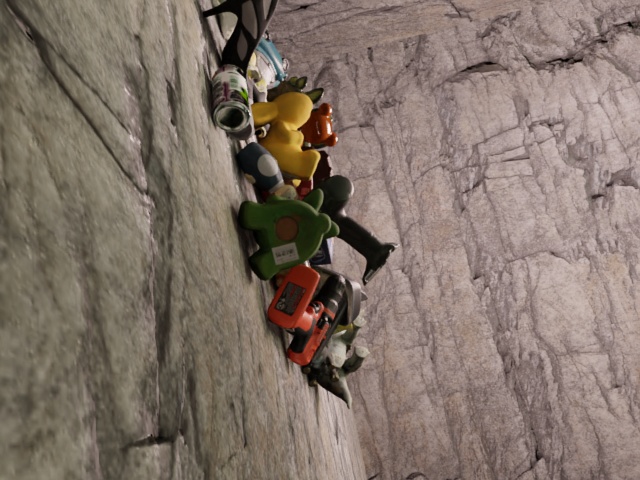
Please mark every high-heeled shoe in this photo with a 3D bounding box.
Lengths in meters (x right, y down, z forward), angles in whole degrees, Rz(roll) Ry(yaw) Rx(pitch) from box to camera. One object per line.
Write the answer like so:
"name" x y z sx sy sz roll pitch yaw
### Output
"high-heeled shoe" -0.114 -0.340 0.976 0.248 0.145 0.086 72 6 -45

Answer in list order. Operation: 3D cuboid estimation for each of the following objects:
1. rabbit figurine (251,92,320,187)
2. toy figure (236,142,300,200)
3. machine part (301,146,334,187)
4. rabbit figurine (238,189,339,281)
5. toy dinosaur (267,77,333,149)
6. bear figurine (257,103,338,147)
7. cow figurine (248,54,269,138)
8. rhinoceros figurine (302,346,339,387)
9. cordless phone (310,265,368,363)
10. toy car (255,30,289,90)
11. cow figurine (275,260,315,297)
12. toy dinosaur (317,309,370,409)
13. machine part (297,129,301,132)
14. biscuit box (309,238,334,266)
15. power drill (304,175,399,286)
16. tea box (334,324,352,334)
"rabbit figurine" -0.076 -0.201 1.015 0.122 0.162 0.173 166 -59 -77
"toy figure" -0.082 -0.097 0.929 0.154 0.064 0.058 51 -2 -6
"machine part" -0.048 -0.150 1.277 0.056 0.179 0.179 72 5 -48
"rabbit figurine" -0.057 -0.025 0.858 0.121 0.159 0.170 67 -12 -9
"toy dinosaur" -0.065 -0.327 1.499 0.105 0.199 0.471 55 20 -76
"bear figurine" -0.059 -0.275 1.354 0.132 0.196 0.120 -100 173 -72
"cow figurine" -0.142 -0.296 1.095 0.098 0.068 0.167 -92 169 -48
"rhinoceros figurine" -0.008 0.242 1.182 0.190 0.073 0.112 75 4 -46
"cordless phone" -0.003 0.151 1.088 0.147 0.184 0.088 20 -20 44
"toy car" -0.142 -0.392 1.213 0.161 0.109 0.103 58 34 -56
"cow figurine" -0.055 0.041 1.027 0.194 0.085 0.127 79 -2 -46
"toy dinosaur" 0.037 0.302 1.385 0.405 0.131 0.192 -77 -172 -53
"machine part" -0.091 -0.185 1.180 0.039 0.084 0.138 47 -58 51
"biscuit box" -0.003 -0.004 1.236 0.203 0.059 0.062 -81 160 -70
"power drill" 0.042 -0.012 1.037 0.207 0.086 0.232 47 -33 10
"tea box" 0.004 0.161 1.284 0.170 0.068 0.098 7 -68 66
